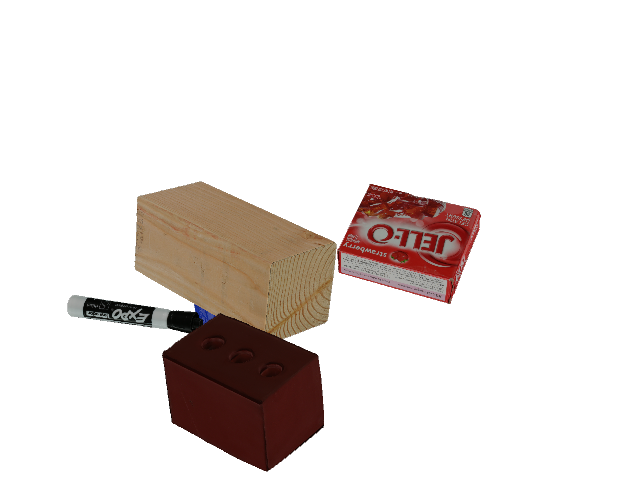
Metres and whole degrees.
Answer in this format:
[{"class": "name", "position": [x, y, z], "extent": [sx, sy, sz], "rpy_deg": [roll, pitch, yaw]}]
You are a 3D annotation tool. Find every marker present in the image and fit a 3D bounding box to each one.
[{"class": "marker", "position": [-0.157, 0.063, 0.908], "extent": [0.121, 0.020, 0.020], "rpy_deg": [7, 2, 16]}]

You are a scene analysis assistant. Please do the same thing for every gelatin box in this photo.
[{"class": "gelatin box", "position": [0.066, 0.001, 0.789], "extent": [0.089, 0.073, 0.030], "rpy_deg": [15, -40, 15]}]

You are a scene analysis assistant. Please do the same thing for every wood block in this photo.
[{"class": "wood block", "position": [-0.091, 0.018, 1.092], "extent": [0.206, 0.090, 0.090], "rpy_deg": [25, 29, 38]}]

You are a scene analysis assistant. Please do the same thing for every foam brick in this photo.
[{"class": "foam brick", "position": [-0.044, 0.086, 0.614], "extent": [0.078, 0.051, 0.052], "rpy_deg": [19, 35, 32]}]

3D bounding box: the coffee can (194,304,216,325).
[{"class": "coffee can", "position": [-0.109, 0.048, 1.324], "extent": [0.103, 0.140, 0.103], "rpy_deg": [-1, 26, 0]}]
